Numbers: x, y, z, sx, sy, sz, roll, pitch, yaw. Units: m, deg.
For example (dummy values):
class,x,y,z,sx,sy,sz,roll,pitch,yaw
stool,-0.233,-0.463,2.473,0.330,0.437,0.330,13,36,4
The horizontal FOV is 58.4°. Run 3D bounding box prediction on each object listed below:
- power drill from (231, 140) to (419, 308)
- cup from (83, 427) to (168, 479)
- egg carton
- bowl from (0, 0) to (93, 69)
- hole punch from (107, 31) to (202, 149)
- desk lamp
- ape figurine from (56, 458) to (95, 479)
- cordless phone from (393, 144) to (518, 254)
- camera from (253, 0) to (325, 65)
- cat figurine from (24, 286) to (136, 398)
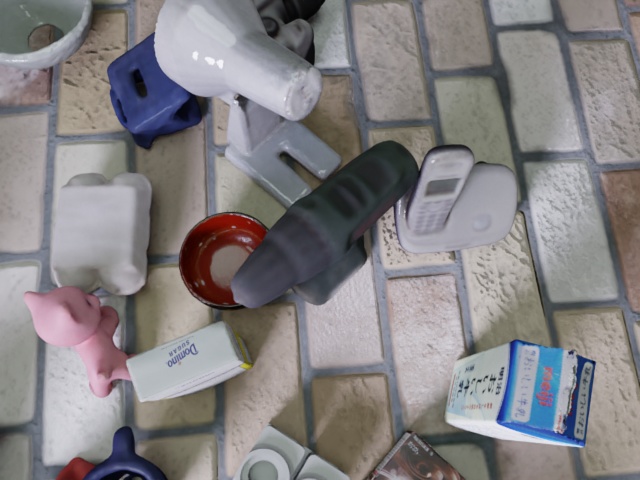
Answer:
class,x,y,z,sx,sy,sz,roll,pitch,yaw
power drill,0.006,0.002,0.602,0.075,0.208,0.230,43,76,10
cup,-0.190,0.249,0.578,0.091,0.095,0.118,-5,74,-4
egg carton,-0.250,-0.008,0.664,0.107,0.069,0.150,-2,74,-3
bowl,-0.368,-0.282,0.737,0.167,0.075,0.167,1,73,-3
hole punch,-0.209,-0.186,0.708,0.101,0.091,0.108,-22,76,-9
desk lamp,-0.069,-0.163,0.644,0.203,0.213,0.118,40,76,9
ape figurine,-0.261,0.263,0.572,0.078,0.092,0.076,-22,76,-9
cordless phone,0.162,-0.054,0.639,0.147,0.185,0.094,-10,74,-5
camera,-0.048,-0.296,0.744,0.137,0.101,0.143,-41,79,-13
cat figurine,-0.252,0.101,0.607,0.067,0.118,0.127,-33,78,-11
